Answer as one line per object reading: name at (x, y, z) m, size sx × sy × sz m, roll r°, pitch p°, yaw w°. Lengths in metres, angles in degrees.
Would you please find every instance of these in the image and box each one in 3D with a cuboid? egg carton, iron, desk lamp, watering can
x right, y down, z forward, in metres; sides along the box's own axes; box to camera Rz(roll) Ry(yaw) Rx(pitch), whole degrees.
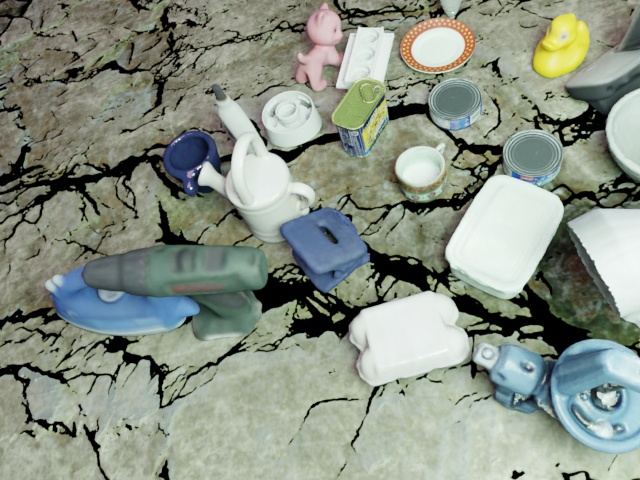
egg carton at (0.116, 0.130, 0.762) m, size 0.150 × 0.069 × 0.107 m, roll -17°, pitch 60°, yaw 5°
iron at (-0.315, 0.072, 0.859) m, size 0.258 × 0.142 × 0.118 m, roll -10°, pitch 61°, yaw 9°
desk lamp at (0.391, 0.020, 0.666) m, size 0.203 × 0.214 × 0.117 m, roll -21°, pitch 60°, yaw 3°
watering can at (-0.097, -0.081, 0.853) m, size 0.172 × 0.194 × 0.101 m, roll -12°, pitch 61°, yaw 8°

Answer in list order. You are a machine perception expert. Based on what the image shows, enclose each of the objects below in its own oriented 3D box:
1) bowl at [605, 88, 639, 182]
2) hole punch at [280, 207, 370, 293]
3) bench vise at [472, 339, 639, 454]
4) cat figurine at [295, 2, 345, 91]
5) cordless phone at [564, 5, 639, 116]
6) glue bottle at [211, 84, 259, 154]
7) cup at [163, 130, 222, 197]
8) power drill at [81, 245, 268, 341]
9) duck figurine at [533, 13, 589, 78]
bowl at (0.485, -0.133, 0.803) m, size 0.167 × 0.075 × 0.167 m, roll -6°, pitch 62°, yaw 11°
hole punch at (0.008, 0.003, 0.842) m, size 0.101 × 0.091 × 0.108 m, roll -38°, pitch 61°, yaw -7°
bench vise at (0.272, 0.161, 0.619) m, size 0.207 × 0.220 × 0.121 m, roll 0°, pitch 63°, yaw 14°
cat figurine at (-0.002, -0.351, 1.014) m, size 0.067 × 0.118 × 0.128 m, roll 26°, pitch 72°, yaw 25°
cordless phone at (0.442, -0.287, 0.830) m, size 0.147 × 0.185 × 0.094 m, roll -38°, pitch 60°, yaw -7°
glue bottle at (-0.140, -0.194, 0.935) m, size 0.037 × 0.173 × 0.078 m, roll -43°, pitch 61°, yaw -10°
cup at (-0.200, -0.109, 0.951) m, size 0.091 × 0.095 × 0.117 m, roll -11°, pitch 61°, yaw 9°
power drill at (-0.171, 0.070, 0.785) m, size 0.229 × 0.209 × 0.075 m, roll -9°, pitch 61°, yaw 10°
duck figurine at (0.391, -0.325, 0.920) m, size 0.104 × 0.086 × 0.077 m, roll -42°, pitch 61°, yaw -9°
